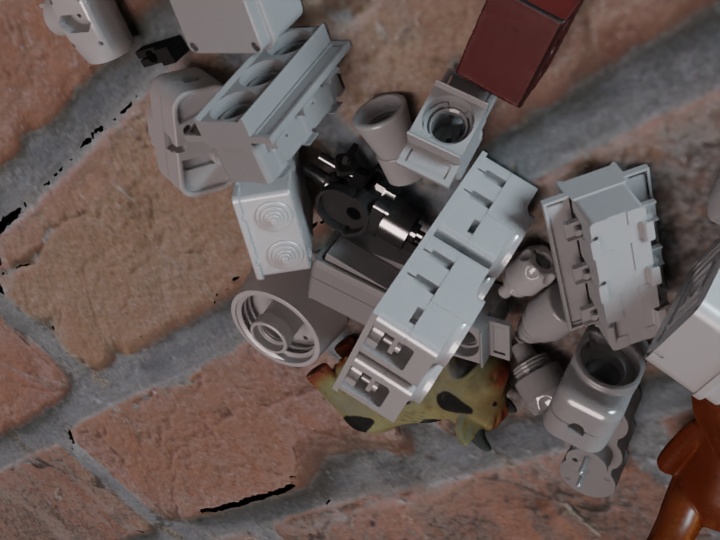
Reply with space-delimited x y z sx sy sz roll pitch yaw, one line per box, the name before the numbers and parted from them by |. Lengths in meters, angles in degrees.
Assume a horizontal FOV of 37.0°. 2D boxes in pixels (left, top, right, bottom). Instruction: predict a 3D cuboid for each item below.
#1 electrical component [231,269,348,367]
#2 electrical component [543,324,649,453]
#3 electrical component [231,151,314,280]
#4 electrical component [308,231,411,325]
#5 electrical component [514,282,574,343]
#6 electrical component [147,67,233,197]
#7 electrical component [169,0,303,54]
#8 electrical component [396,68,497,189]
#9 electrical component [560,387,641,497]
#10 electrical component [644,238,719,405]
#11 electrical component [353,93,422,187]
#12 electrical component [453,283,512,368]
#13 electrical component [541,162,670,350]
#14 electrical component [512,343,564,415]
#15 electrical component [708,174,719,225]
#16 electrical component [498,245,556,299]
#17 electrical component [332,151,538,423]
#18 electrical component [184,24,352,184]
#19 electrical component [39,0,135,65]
electrical component | -0.073 0.046 1.035 0.108 0.060 0.108 21 140 19
electrical component | 0.190 0.088 0.855 0.054 0.095 0.059 26 141 12
electrical component | -0.070 -0.054 0.902 0.048 0.099 0.099 -8 130 6
electrical component | 0.000 0.000 0.932 0.096 0.061 0.061 26 141 12
electrical component | 0.152 0.040 0.878 0.040 0.040 0.078 39 142 -5
electrical component | -0.142 -0.118 0.903 0.059 0.054 0.095 40 140 46
electrical component | -0.100 -0.218 0.784 0.078 0.057 0.113 7 134 31
electrical component | 0.064 -0.098 0.775 0.042 0.081 0.063 27 170 12
electrical component | 0.203 0.155 0.933 0.052 0.073 0.138 19 139 21
electrical component | 0.252 0.027 0.731 0.057 0.113 0.078 36 142 5
electrical component | 0.027 -0.097 0.830 0.044 0.044 0.065 2 136 35
electrical component | 0.094 0.041 0.903 0.081 0.063 0.042 16 139 23
electrical component | 0.183 -0.007 0.778 0.079 0.063 0.121 -19 126 0
electrical component | 0.152 0.090 0.926 0.062 0.043 0.043 61 146 17
electrical component | 0.255 -0.056 0.700 0.043 0.043 0.062 25 139 13
electrical component | 0.131 0.006 0.863 0.035 0.035 0.061 39 144 -4
electrical component | 0.062 0.014 0.799 0.060 0.186 0.105 32 142 5
electrical component | -0.063 -0.123 0.803 0.079 0.121 0.063 6 136 32
electrical component | -0.237 -0.215 0.900 0.079 0.043 0.077 5 132 35
